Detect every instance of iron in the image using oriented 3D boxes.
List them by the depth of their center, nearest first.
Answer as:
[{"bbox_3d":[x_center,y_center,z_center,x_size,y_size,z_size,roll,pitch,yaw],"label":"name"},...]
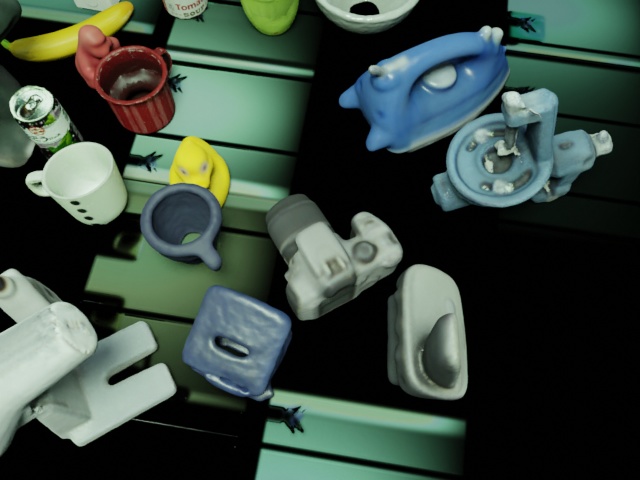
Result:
[{"bbox_3d":[0.159,-0.220,0.751,0.258,0.141,0.118,-26,70,-11],"label":"iron"}]

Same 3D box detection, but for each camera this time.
[{"bbox_3d":[0.006,0.002,0.678,0.143,0.101,0.136,-29,71,-12],"label":"camera"}]

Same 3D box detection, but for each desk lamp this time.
[{"bbox_3d":[-0.272,0.138,0.555,0.203,0.213,0.118,-28,70,-12],"label":"desk lamp"}]

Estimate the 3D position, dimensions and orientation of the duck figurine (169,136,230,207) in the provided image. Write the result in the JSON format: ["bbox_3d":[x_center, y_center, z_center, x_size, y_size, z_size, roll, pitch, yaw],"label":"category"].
[{"bbox_3d":[-0.157,-0.093,0.723,0.077,0.086,0.104,-13,68,-6],"label":"duck figurine"}]

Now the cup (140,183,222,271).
[{"bbox_3d":[-0.148,0.001,0.679,0.092,0.095,0.117,-37,73,-15],"label":"cup"}]

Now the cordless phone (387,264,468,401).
[{"bbox_3d":[0.125,0.086,0.599,0.094,0.185,0.147,-2,67,-1],"label":"cordless phone"}]

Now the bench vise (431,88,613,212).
[{"bbox_3d":[0.243,-0.119,0.668,0.207,0.220,0.121,-28,70,-12],"label":"bench vise"}]

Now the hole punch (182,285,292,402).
[{"bbox_3d":[-0.090,0.116,0.634,0.108,0.091,0.101,22,69,8],"label":"hole punch"}]

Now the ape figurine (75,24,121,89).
[{"bbox_3d":[-0.303,-0.254,0.783,0.076,0.092,0.078,27,70,10],"label":"ape figurine"}]

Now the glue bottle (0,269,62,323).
[{"bbox_3d":[-0.312,0.064,0.607,0.037,0.173,0.078,-39,73,-15],"label":"glue bottle"}]

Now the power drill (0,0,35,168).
[{"bbox_3d":[-0.417,-0.180,0.688,0.075,0.208,0.230,15,68,6],"label":"power drill"}]

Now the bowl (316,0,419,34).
[{"bbox_3d":[0.067,-0.362,0.845,0.167,0.075,0.167,0,67,-1],"label":"bowl"}]
